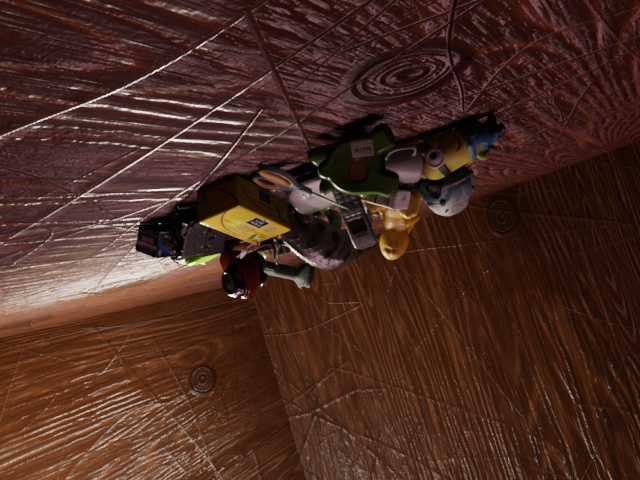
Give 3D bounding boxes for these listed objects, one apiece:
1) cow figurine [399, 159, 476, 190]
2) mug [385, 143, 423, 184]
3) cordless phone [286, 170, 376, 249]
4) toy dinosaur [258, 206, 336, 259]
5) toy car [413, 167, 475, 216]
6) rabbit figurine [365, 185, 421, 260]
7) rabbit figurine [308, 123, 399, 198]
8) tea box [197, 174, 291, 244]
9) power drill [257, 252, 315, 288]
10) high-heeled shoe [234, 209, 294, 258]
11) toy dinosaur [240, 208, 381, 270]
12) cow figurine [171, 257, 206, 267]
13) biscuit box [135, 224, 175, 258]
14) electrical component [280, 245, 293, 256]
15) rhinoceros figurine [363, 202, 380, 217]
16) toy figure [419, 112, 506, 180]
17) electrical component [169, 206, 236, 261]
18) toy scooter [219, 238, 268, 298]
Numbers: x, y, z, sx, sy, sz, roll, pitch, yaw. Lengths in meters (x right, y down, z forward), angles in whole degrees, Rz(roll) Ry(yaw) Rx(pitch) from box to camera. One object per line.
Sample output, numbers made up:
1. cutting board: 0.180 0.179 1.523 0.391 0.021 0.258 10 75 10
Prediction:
1. cow figurine: 0.240 -0.170 1.201 0.195 0.085 0.127 -17 -179 25
2. mug: 0.149 -0.157 1.098 0.107 0.081 0.109 -9 162 -7
3. cordless phone: 0.027 -0.058 1.083 0.147 0.184 0.089 -19 -168 15
4. toy dinosaur: -0.109 -0.026 1.480 0.472 0.105 0.198 -26 168 29
5. toy car: 0.297 -0.107 1.276 0.109 0.102 0.162 -25 -172 -22
6. rabbit figurine: 0.172 -0.043 1.256 0.122 0.173 0.162 4 -169 14
7. rabbit figurine: 0.066 -0.128 0.950 0.159 0.121 0.170 -15 -170 14
8. tea box: -0.142 -0.054 1.025 0.098 0.068 0.169 -20 156 27
9. power drill: -0.123 0.079 1.458 0.207 0.086 0.232 7 171 -17
10. high-heeled shoe: -0.098 0.027 1.312 0.249 0.145 0.086 -34 175 -3
11. toy dinosaur: -0.001 -0.001 1.220 0.404 0.192 0.131 25 165 -24
12. cow figurine: -0.370 0.042 1.503 0.098 0.068 0.167 -11 171 -5
13. biscuit box: -0.310 -0.001 1.189 0.063 0.059 0.202 16 -170 25
14. electrical component: -0.066 0.004 1.399 0.102 0.045 0.078 -30 175 29
15. rhinoceros figurine: 0.113 -0.104 1.335 0.073 0.112 0.190 -19 167 -2
16. toy figure: 0.287 -0.187 1.101 0.180 0.089 0.082 -26 -143 3
17. electrical component: -0.234 -0.022 1.100 0.134 0.058 0.114 -14 143 -33
18. toy scooter: -0.172 0.041 1.211 0.135 0.184 0.075 -12 156 -41
